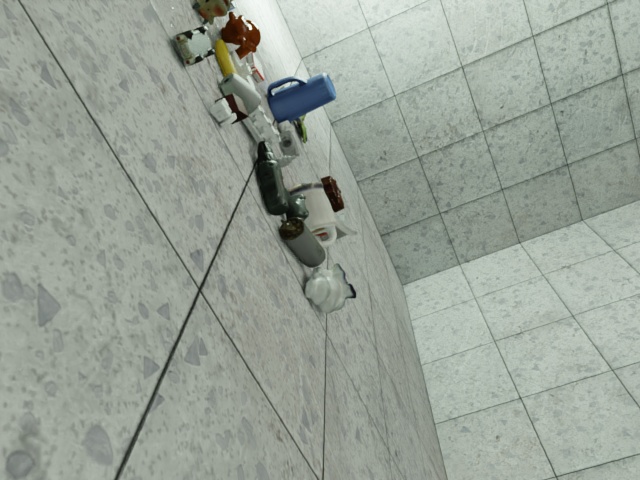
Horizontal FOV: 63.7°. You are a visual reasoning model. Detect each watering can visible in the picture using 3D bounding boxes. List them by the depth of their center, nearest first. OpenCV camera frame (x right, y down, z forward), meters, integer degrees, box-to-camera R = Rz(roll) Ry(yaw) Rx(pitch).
[{"bbox_3d":[0.005,-0.087,1.719,0.103,0.226,0.349,-23,-8,31],"label":"watering can"}]

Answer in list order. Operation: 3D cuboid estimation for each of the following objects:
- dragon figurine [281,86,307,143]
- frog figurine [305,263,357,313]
[{"bbox_3d":[-0.083,-0.531,2.239,0.122,0.420,0.237,-15,-45,7],"label":"dragon figurine"},{"bbox_3d":[0.008,0.147,1.483,0.161,0.137,0.122,-18,6,-43],"label":"frog figurine"}]
